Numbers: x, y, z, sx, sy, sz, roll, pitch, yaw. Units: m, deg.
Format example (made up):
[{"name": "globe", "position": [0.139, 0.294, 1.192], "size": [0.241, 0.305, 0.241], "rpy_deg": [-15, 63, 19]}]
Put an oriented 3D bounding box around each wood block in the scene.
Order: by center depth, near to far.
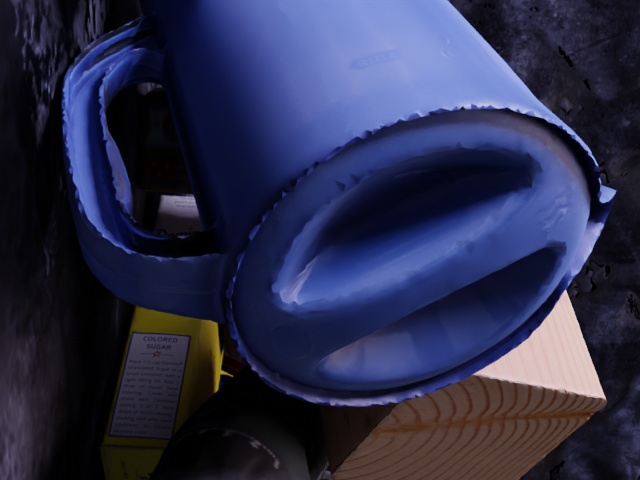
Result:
[{"name": "wood block", "position": [0.048, 0.007, 0.516], "size": [0.090, 0.090, 0.206], "rpy_deg": [-54, -147, 39]}]

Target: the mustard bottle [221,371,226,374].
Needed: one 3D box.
[{"name": "mustard bottle", "position": [-0.059, 0.052, 0.954], "size": [0.191, 0.058, 0.096], "rpy_deg": [-82, 177, -61]}]

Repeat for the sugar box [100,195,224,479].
[{"name": "sugar box", "position": [-0.078, 0.067, 0.586], "size": [0.093, 0.048, 0.176], "rpy_deg": [92, 4, -46]}]

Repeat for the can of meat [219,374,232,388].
[{"name": "can of meat", "position": [-0.057, 0.144, 0.726], "size": [0.102, 0.057, 0.084], "rpy_deg": [52, 2, -3]}]

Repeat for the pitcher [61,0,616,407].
[{"name": "pitcher", "position": [-0.012, -0.062, 0.425], "size": [0.149, 0.145, 0.243], "rpy_deg": [35, 21, -42]}]

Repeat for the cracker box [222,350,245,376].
[{"name": "cracker box", "position": [-0.005, 0.001, 0.745], "size": [0.164, 0.072, 0.214], "rpy_deg": [13, -94, 59]}]
